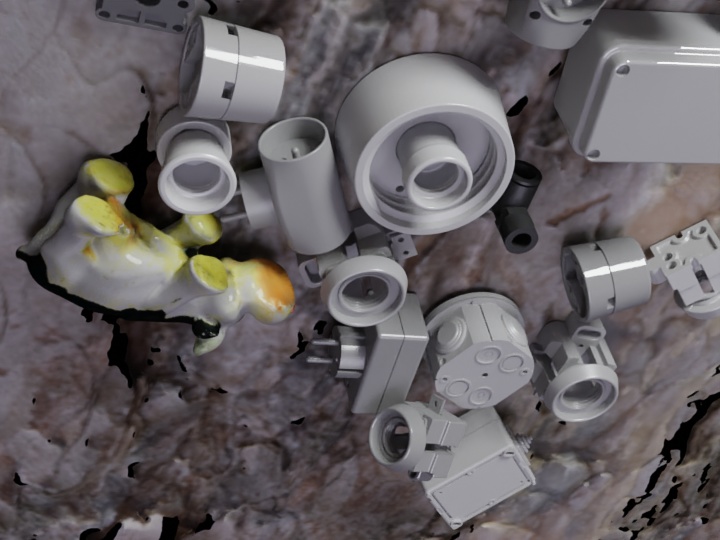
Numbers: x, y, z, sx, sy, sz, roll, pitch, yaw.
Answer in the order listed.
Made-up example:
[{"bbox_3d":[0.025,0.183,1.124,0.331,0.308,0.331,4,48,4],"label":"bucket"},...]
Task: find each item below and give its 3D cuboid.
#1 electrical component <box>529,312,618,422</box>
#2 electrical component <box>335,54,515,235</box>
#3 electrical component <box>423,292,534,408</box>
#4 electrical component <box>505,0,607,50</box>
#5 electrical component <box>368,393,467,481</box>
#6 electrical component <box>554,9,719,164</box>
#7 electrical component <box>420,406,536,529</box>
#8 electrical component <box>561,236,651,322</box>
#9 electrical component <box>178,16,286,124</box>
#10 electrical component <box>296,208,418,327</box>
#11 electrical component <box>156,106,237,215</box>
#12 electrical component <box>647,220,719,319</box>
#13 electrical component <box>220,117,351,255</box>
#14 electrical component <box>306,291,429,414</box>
[{"bbox_3d":[0.164,0.079,0.825,0.058,0.057,0.078,12,129,-22],"label":"electrical component"},{"bbox_3d":[0.042,-0.070,0.656,0.108,0.060,0.108,-6,133,-7],"label":"electrical component"},{"bbox_3d":[0.086,0.059,0.793,0.080,0.051,0.080,-6,133,-7],"label":"electrical component"},{"bbox_3d":[0.095,-0.167,0.589,0.079,0.044,0.077,4,131,-16],"label":"electrical component"},{"bbox_3d":[0.040,0.121,0.775,0.055,0.048,0.066,12,101,-45],"label":"electrical component"},{"bbox_3d":[0.185,-0.109,0.654,0.113,0.057,0.078,0,132,-13],"label":"electrical component"},{"bbox_3d":[0.095,0.154,0.881,0.096,0.061,0.061,-30,132,4],"label":"electrical component"},{"bbox_3d":[0.174,0.005,0.761,0.047,0.055,0.055,-13,134,-5],"label":"electrical component"},{"bbox_3d":[-0.072,-0.110,0.599,0.047,0.055,0.055,6,131,-23],"label":"electrical component"},{"bbox_3d":[0.000,0.000,0.714,0.078,0.057,0.058,-19,134,5],"label":"electrical component"},{"bbox_3d":[-0.097,-0.066,0.632,0.045,0.055,0.045,-6,133,-7],"label":"electrical component"},{"bbox_3d":[0.246,0.003,0.781,0.066,0.048,0.055,-28,125,13],"label":"electrical component"},{"bbox_3d":[-0.051,-0.047,0.669,0.079,0.043,0.077,-14,133,1],"label":"electrical component"},{"bbox_3d":[-0.001,0.060,0.777,0.076,0.047,0.083,4,131,-16],"label":"electrical component"}]
